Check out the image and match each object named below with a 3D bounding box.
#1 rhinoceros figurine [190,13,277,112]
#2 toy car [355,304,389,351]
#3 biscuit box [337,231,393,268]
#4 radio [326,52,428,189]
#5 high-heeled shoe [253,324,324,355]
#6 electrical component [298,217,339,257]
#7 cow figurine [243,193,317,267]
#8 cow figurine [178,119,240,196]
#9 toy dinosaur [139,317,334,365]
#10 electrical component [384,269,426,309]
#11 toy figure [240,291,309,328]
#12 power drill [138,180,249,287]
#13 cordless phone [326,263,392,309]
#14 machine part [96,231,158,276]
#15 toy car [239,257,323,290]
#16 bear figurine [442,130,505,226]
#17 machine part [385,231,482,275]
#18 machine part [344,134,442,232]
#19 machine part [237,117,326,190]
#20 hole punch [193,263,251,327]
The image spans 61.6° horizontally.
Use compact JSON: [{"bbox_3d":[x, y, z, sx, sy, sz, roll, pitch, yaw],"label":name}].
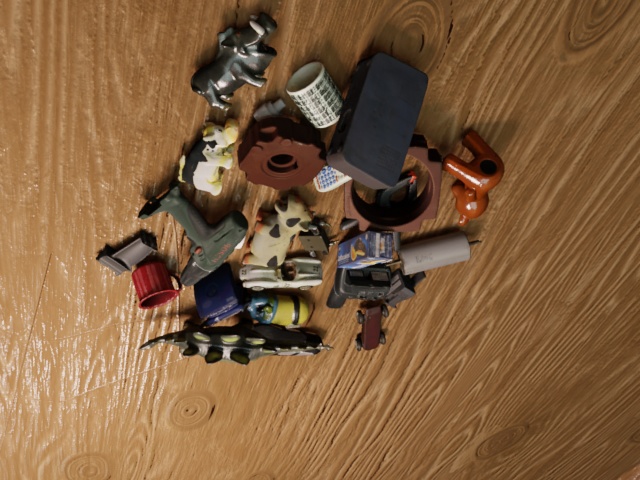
[{"bbox_3d":[-0.145,-0.316,0.950,0.190,0.073,0.112,-36,117,21],"label":"rhinoceros figurine"},{"bbox_3d":[0.143,0.242,1.504,0.089,0.053,0.201,-12,136,-7],"label":"toy car"},{"bbox_3d":[0.098,0.026,1.227,0.059,0.062,0.203,5,169,-16],"label":"biscuit box"},{"bbox_3d":[0.106,-0.220,0.998,0.131,0.073,0.229,21,82,-25],"label":"radio"},{"bbox_3d":[-0.117,0.286,1.499,0.249,0.086,0.145,0,164,11],"label":"high-heeled shoe"},{"bbox_3d":[-0.004,-0.005,1.268,0.078,0.045,0.102,-4,136,30],"label":"electrical component"},{"bbox_3d":[-0.087,-0.020,1.208,0.127,0.085,0.194,16,124,-16],"label":"cow figurine"},{"bbox_3d":[-0.219,-0.174,1.059,0.098,0.068,0.167,16,125,-17],"label":"cow figurine"},{"bbox_3d":[-0.209,0.260,1.340,0.472,0.198,0.105,-1,90,-9],"label":"toy dinosaur"},{"bbox_3d":[0.216,0.116,1.396,0.047,0.075,0.119,30,123,-32],"label":"electrical component"},{"bbox_3d":[-0.114,0.175,1.375,0.180,0.082,0.089,20,126,-23],"label":"toy figure"},{"bbox_3d":[-0.283,-0.013,1.147,0.232,0.086,0.207,-35,112,23],"label":"power drill"},{"bbox_3d":[0.098,0.132,1.396,0.147,0.089,0.184,4,141,-16],"label":"cordless phone"},{"bbox_3d":[-0.431,0.030,1.210,0.139,0.039,0.084,-28,125,14],"label":"machine part"},{"bbox_3d":[-0.092,0.079,1.291,0.202,0.073,0.056,1,158,-13],"label":"toy car"},{"bbox_3d":[0.333,-0.128,1.200,0.120,0.132,0.195,-45,167,-16],"label":"bear figurine"},{"bbox_3d":[0.281,0.032,1.333,0.243,0.079,0.079,-13,132,0],"label":"machine part"},{"bbox_3d":[0.151,-0.121,1.140,0.201,0.087,0.201,1,123,3],"label":"machine part"},{"bbox_3d":[-0.075,-0.165,1.068,0.179,0.056,0.179,-5,151,-3],"label":"machine part"},{"bbox_3d":[-0.242,0.130,1.290,0.142,0.116,0.092,-25,123,10],"label":"hole punch"}]
